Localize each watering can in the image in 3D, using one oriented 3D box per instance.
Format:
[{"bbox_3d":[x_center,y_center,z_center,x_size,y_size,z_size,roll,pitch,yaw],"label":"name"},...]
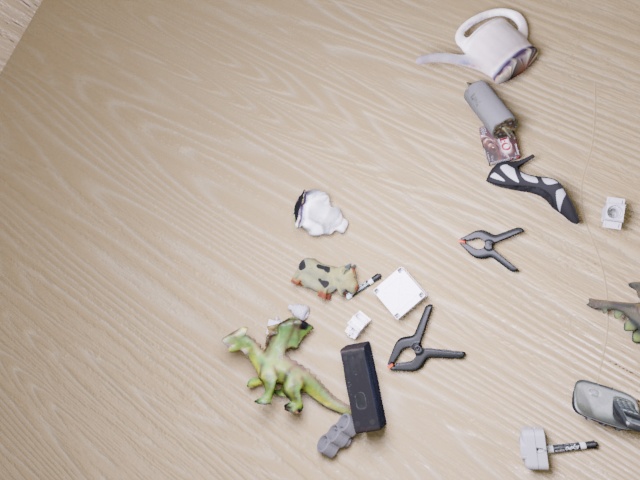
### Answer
[{"bbox_3d":[0.462,-0.528,1.457,0.349,0.102,0.227,-34,72,-10],"label":"watering can"}]

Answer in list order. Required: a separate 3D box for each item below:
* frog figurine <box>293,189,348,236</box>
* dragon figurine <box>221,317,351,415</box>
[{"bbox_3d":[0.005,-0.078,1.548,0.159,0.121,0.139,13,76,-18],"label":"frog figurine"},{"bbox_3d":[-0.082,0.347,1.474,0.410,0.122,0.243,11,90,0],"label":"dragon figurine"}]
